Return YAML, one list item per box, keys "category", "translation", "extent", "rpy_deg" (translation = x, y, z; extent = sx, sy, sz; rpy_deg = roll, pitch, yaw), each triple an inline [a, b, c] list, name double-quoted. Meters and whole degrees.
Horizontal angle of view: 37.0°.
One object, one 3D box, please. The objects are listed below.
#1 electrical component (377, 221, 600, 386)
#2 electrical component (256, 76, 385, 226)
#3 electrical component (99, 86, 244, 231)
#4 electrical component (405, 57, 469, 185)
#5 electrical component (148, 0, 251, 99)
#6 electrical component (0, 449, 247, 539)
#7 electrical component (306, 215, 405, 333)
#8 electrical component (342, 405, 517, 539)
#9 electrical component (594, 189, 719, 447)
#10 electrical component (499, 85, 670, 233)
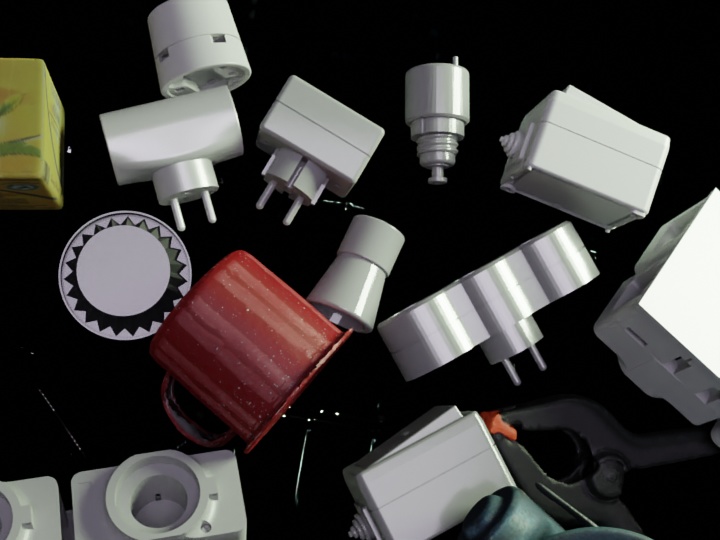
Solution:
- category: "electrical component"
  translation: [0.087, 0.033, 0.655]
  extent: [0.138, 0.052, 0.073]
  rpy_deg: [-28, 88, -12]
- category: "electrical component"
  translation: [-0.034, -0.064, 0.651]
  extent: [0.066, 0.047, 0.076]
  rpy_deg: [31, 79, -4]
- category: "electrical component"
  translation: [-0.107, -0.063, 0.641]
  extent: [0.077, 0.044, 0.079]
  rpy_deg: [-15, 85, -11]
- category: "electrical component"
  translation: [0.048, -0.093, 0.672]
  extent: [0.040, 0.040, 0.078]
  rpy_deg: [1, 83, -9]
- category: "electrical component"
  translation: [-0.098, -0.134, 0.648]
  extent: [0.055, 0.055, 0.047]
  rpy_deg: [-14, 81, -11]
- category: "electrical component"
  translation: [-0.152, 0.164, 0.570]
  extent: [0.186, 0.060, 0.105]
  rpy_deg: [-7, 54, -12]
- category: "electrical component"
  translation: [0.000, 0.000, 0.652]
  extent: [0.044, 0.044, 0.065]
  rpy_deg: [26, 75, -5]
- category: "electrical component"
  translation: [0.032, 0.123, 0.629]
  extent: [0.096, 0.062, 0.061]
  rpy_deg: [-26, 87, -11]
- category: "electrical component"
  translation: [0.245, 0.057, 0.658]
  extent: [0.186, 0.060, 0.105]
  rpy_deg: [42, 60, -2]
- category: "electrical component"
  translation: [0.134, -0.072, 0.672]
  extent: [0.096, 0.062, 0.061]
  rpy_deg: [22, 80, -6]
